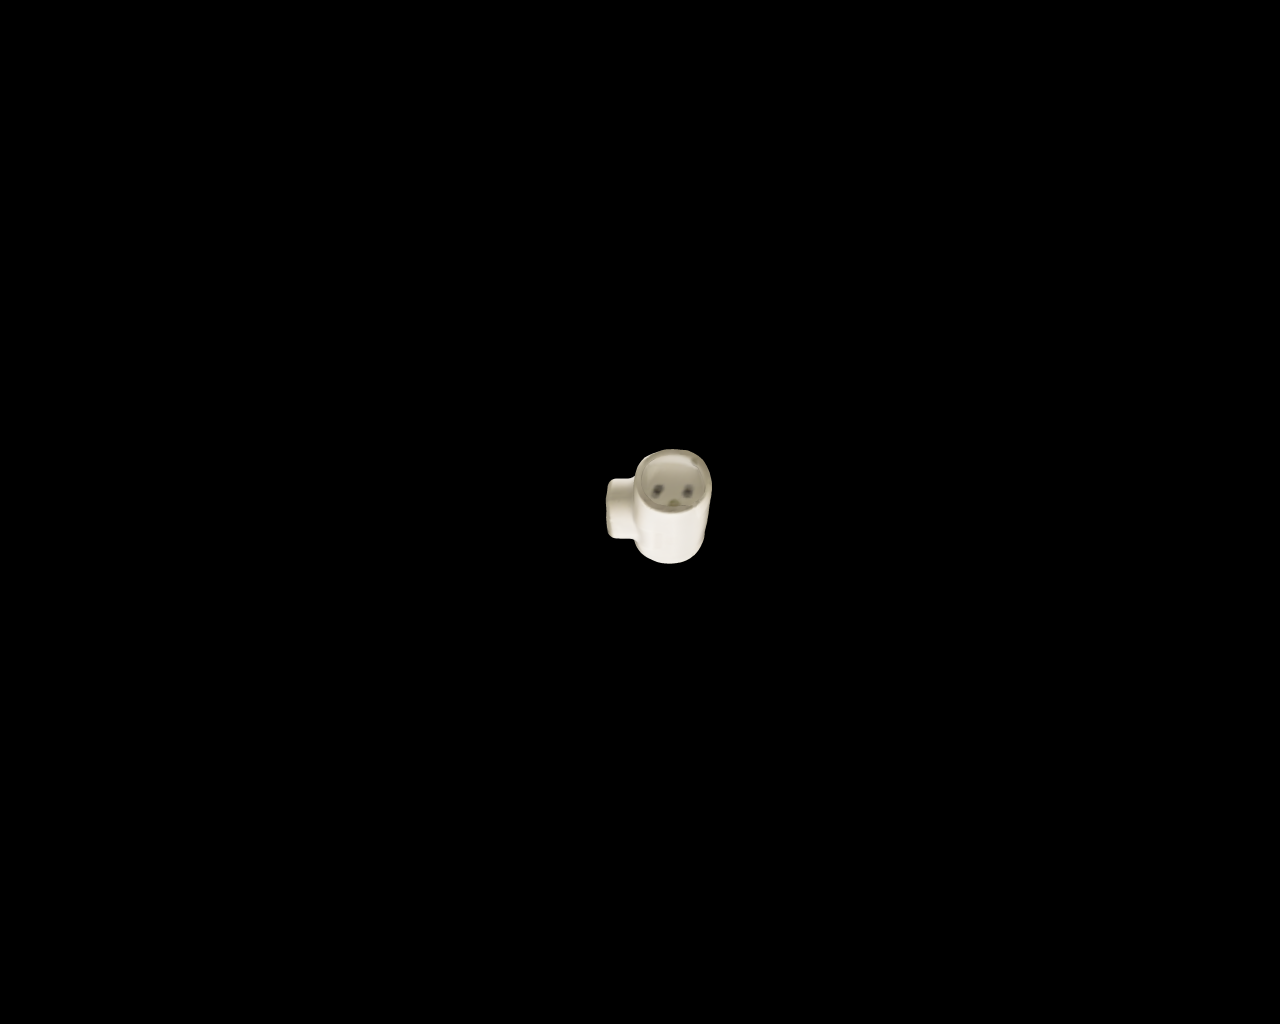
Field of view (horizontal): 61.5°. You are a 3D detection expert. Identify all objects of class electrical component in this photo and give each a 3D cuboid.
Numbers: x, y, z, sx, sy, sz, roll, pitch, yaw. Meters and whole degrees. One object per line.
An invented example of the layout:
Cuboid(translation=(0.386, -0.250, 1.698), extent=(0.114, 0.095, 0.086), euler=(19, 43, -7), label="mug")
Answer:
Cuboid(translation=(0.001, -0.003, 0.650), extent=(0.079, 0.043, 0.077), euler=(0, -25, 0), label="electrical component")
